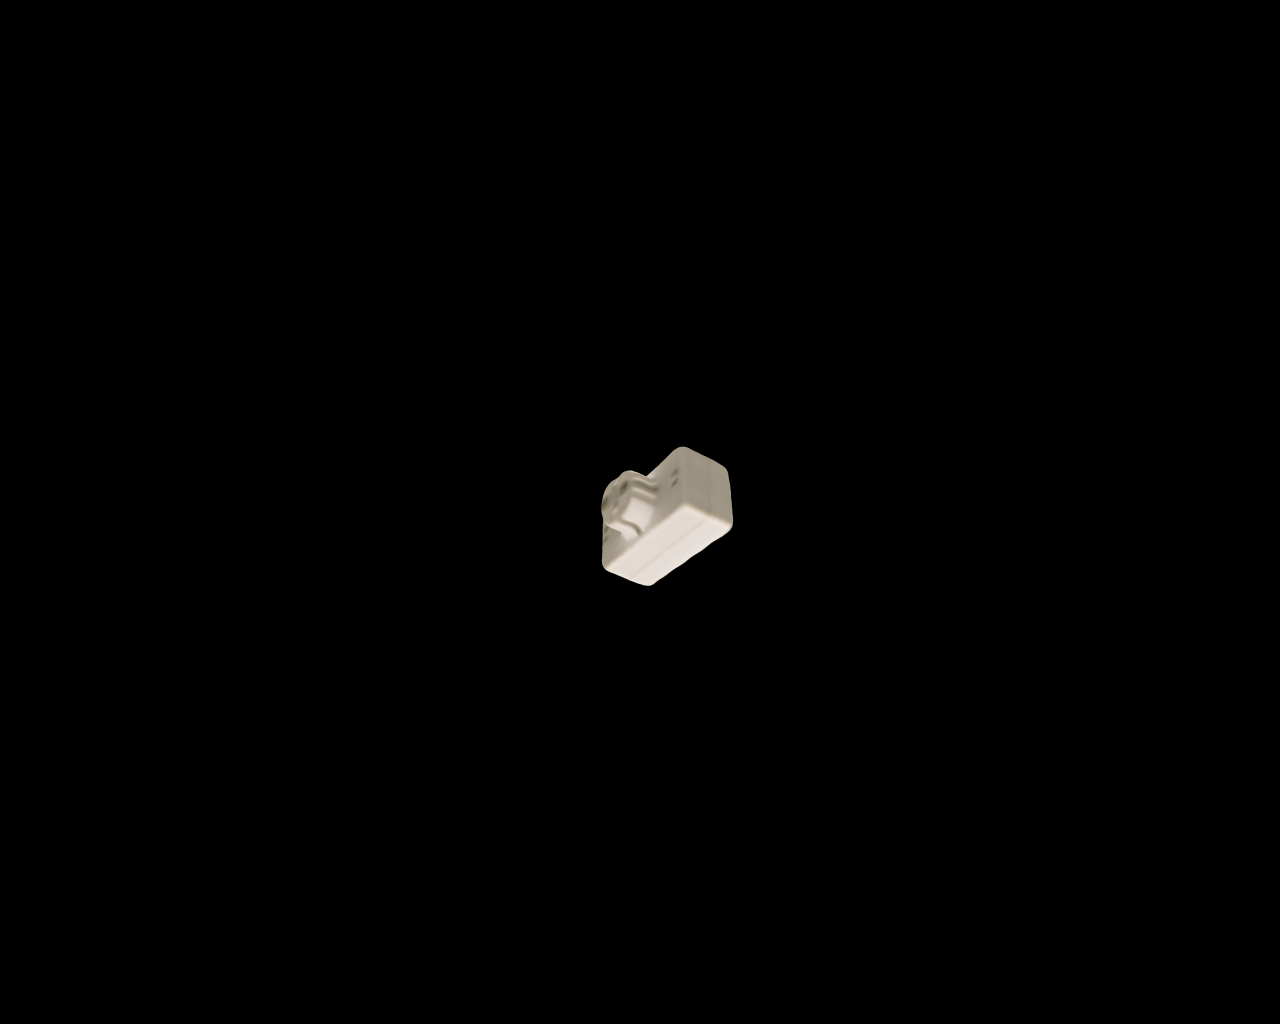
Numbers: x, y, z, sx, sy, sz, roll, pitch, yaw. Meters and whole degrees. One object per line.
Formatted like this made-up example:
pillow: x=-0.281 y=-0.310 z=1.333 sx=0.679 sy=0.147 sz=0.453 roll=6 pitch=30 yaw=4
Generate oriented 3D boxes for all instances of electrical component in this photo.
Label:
electrical component: x=0.001 y=-0.003 z=0.650 sx=0.076 sy=0.047 sz=0.083 roll=25 pitch=-44 yaw=-28
